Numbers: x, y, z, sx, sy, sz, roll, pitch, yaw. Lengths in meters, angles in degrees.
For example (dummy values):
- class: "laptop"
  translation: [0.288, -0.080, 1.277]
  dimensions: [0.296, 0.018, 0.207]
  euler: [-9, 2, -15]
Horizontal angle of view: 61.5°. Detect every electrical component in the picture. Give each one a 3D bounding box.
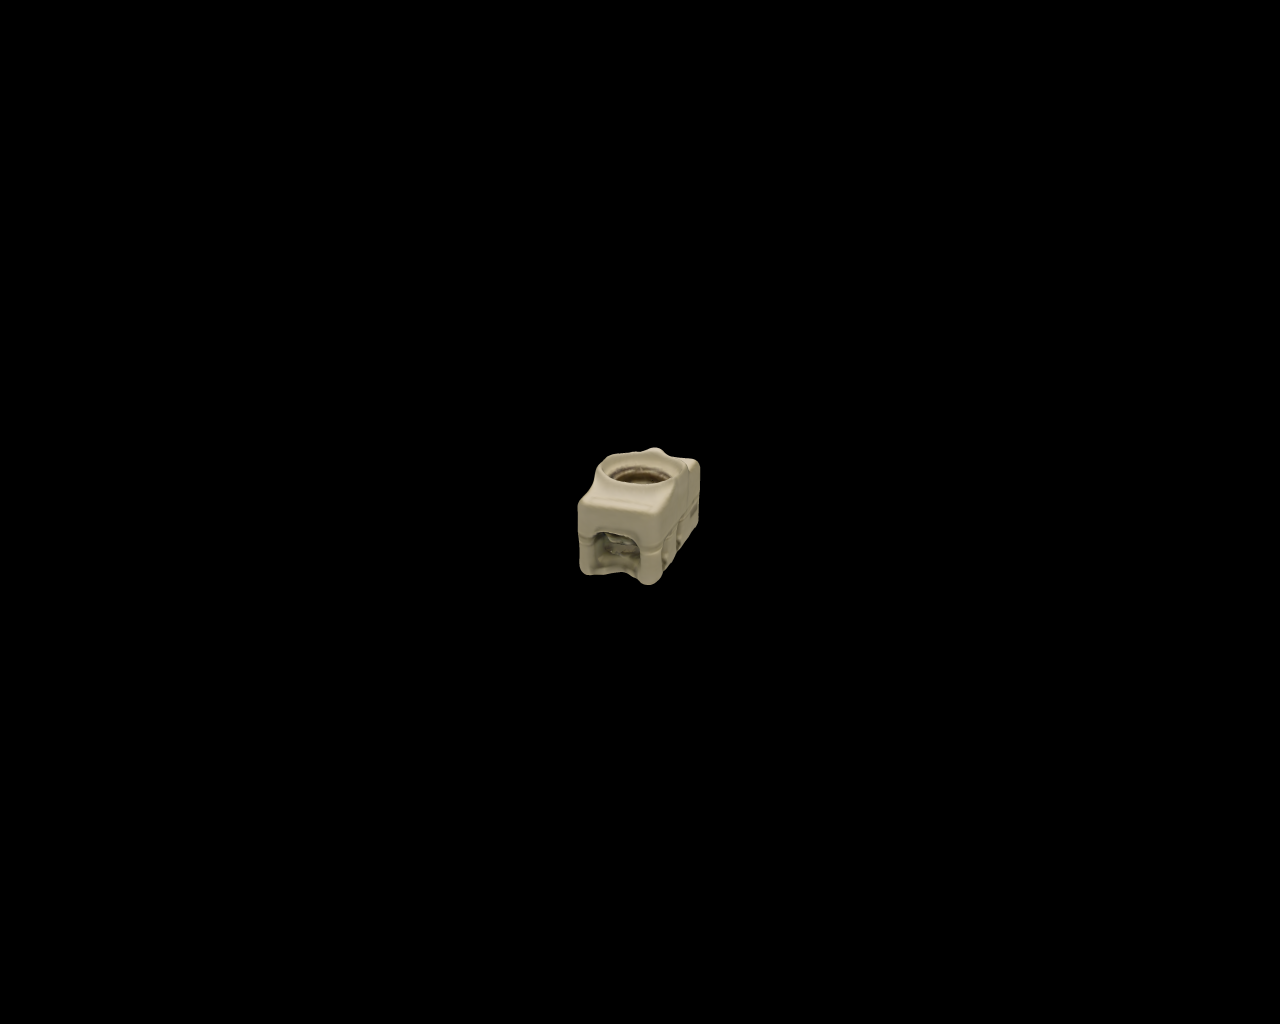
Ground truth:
- class: "electrical component"
  translation: [0.001, -0.003, 0.650]
  dimensions: [0.050, 0.055, 0.090]
  euler: [8, 26, 18]
